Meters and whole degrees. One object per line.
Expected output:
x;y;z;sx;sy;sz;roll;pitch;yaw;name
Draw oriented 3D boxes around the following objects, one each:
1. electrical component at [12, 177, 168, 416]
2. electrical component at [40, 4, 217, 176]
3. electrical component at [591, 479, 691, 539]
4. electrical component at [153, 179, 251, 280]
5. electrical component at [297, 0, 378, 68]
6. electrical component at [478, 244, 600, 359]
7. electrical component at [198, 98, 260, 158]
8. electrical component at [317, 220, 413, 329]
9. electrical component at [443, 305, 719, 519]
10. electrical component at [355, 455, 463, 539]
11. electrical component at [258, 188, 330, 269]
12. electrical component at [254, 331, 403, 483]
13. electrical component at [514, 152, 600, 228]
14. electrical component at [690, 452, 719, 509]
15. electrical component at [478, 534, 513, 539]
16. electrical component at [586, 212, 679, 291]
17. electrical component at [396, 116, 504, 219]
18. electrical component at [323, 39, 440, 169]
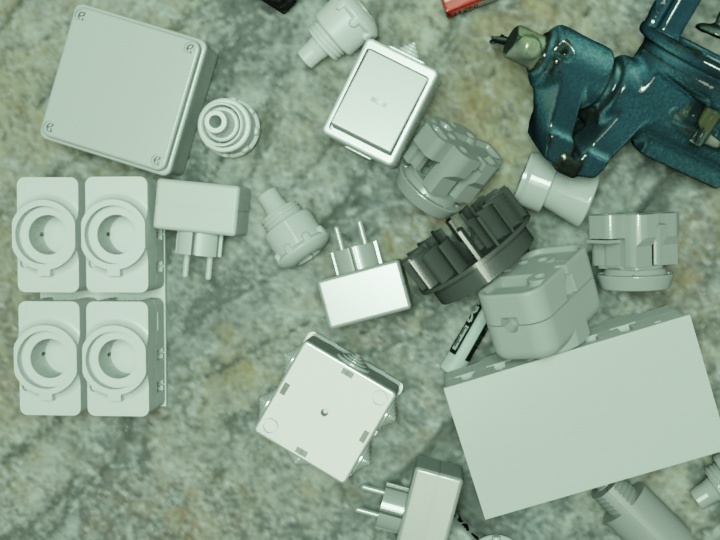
-0.214;0.020;0.857;0.105;0.060;0.186;0;92;5;electrical component
-0.181;-0.140;0.849;0.109;0.056;0.108;17;94;4;electrical component
0.212;0.187;0.834;0.081;0.043;0.043;45;95;2;electrical component
-0.126;-0.031;0.854;0.066;0.047;0.076;6;93;5;electrical component
-0.021;-0.184;0.840;0.062;0.048;0.048;-39;89;13;electrical component
0.136;0.026;0.798;0.054;0.095;0.059;-5;110;40;electrical component
-0.106;-0.113;0.841;0.048;0.062;0.048;0;92;5;electrical component
0.000;0.000;0.843;0.066;0.047;0.076;-15;91;6;electrical component
0.167;0.105;0.820;0.186;0.060;0.105;-17;97;5;electrical component
0.035;0.189;0.848;0.076;0.047;0.083;15;94;4;electrical component
-0.057;-0.035;0.849;0.048;0.048;0.062;-35;83;6;electrical component
-0.025;0.109;0.850;0.100;0.048;0.099;30;95;3;electrical component
0.151;-0.063;0.828;0.055;0.045;0.045;21;94;4;electrical component
0.285;0.160;0.827;0.062;0.048;0.048;-37;89;12;electrical component
0.107;0.236;0.836;0.048;0.062;0.048;0;92;5;electrical component
0.208;-0.014;0.815;0.078;0.058;0.057;-5;95;-33;electrical component
0.065;-0.077;0.824;0.057;0.078;0.058;-52;51;25;electrical component
0.020;-0.133;0.829;0.062;0.061;0.096;27;95;4;electrical component
